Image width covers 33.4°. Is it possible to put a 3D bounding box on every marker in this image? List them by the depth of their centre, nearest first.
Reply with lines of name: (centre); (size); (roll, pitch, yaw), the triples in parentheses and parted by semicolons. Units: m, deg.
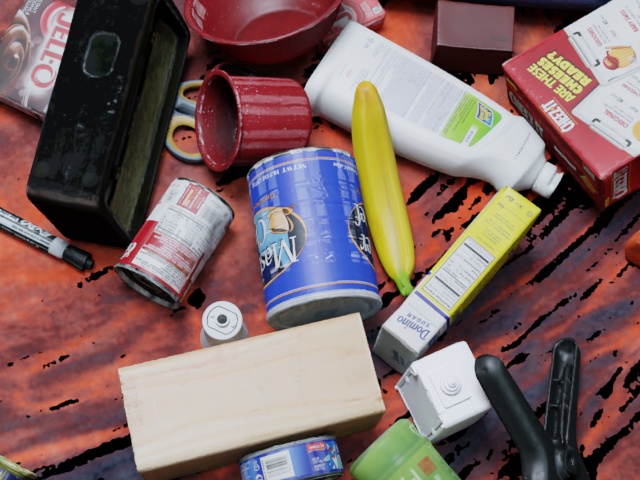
marker: (-0.263, -0.003, 0.990); (0.121, 0.020, 0.020); (26, 71, 7)

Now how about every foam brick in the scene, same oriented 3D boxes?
foam brick: (0.151, -0.201, 1.065); (0.078, 0.051, 0.053); (6, 71, -1)

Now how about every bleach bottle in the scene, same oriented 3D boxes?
bleach bottle: (0.113, -0.108, 1.025); (0.251, 0.068, 0.102); (31, 72, 6)

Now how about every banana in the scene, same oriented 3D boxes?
banana: (0.060, -0.047, 0.984); (0.037, 0.070, 0.198); (-14, 91, -14)

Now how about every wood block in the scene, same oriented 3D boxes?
wood block: (-0.059, 0.137, 0.912); (0.206, 0.091, 0.090); (-12, 72, -8)

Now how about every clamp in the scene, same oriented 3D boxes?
clamp: (0.202, 0.184, 0.914); (0.164, 0.036, 0.210); (-13, 87, -52)

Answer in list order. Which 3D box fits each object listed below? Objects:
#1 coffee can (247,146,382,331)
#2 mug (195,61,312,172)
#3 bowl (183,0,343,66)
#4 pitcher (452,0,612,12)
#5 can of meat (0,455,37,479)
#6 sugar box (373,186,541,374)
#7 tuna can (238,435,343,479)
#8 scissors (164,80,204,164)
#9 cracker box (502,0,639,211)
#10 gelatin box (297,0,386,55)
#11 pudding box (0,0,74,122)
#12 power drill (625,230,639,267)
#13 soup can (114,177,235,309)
coffee can: (-0.006, 0.001, 0.957); (0.102, 0.103, 0.140); (-7, 71, -6)
mug: (-0.065, -0.120, 0.999); (0.081, 0.093, 0.117); (-4, 55, -32)
bowl: (-0.046, -0.217, 1.022); (0.162, 0.055, 0.162); (-8, 46, 8)
pitcher: (0.174, -0.303, 1.072); (0.243, 0.149, 0.145); (2, 85, 1)
can of meat: (-0.304, 0.209, 0.892); (0.102, 0.057, 0.084); (27, 74, 7)
sugar box: (0.121, 0.038, 0.956); (0.048, 0.093, 0.176); (37, 73, 10)
tuna can: (-0.024, 0.192, 0.896); (0.086, 0.086, 0.034); (-13, 73, -8)
scissors: (-0.174, -0.133, 1.043); (0.202, 0.016, 0.096); (12, 70, 2)
cracker box: (0.308, -0.150, 1.009); (0.213, 0.072, 0.164); (-31, 57, -1)
gelatin box: (0.014, -0.242, 1.084); (0.073, 0.030, 0.089); (-26, 73, -11)
pudding box: (-0.263, -0.174, 1.032); (0.090, 0.039, 0.113); (25, 81, 10)
power drill: (0.367, -0.048, 1.017); (0.184, 0.057, 0.187); (30, 73, 16)
soup can: (-0.131, 0.002, 0.969); (0.068, 0.068, 0.102); (29, 71, 7)
